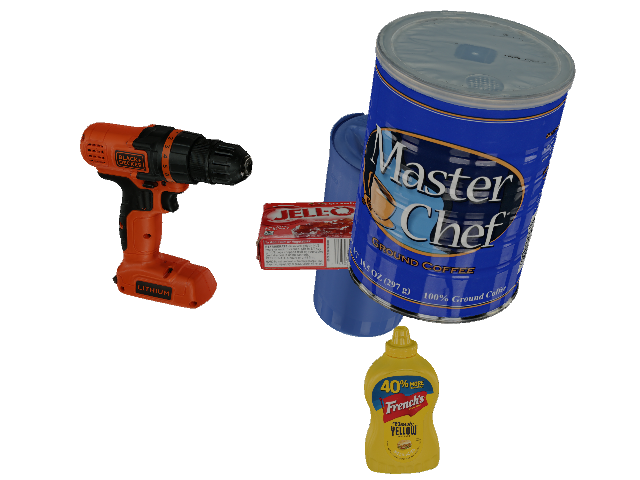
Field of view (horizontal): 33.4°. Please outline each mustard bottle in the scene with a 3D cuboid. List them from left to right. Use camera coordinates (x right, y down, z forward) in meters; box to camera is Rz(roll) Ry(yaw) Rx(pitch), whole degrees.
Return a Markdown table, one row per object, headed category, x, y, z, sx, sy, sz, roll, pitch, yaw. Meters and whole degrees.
| category | x | y | z | sx | sy | sz | roll | pitch | yaw |
| --- | --- | --- | --- | --- | --- | --- | --- | --- | --- |
| mustard bottle | 0.105 | 0.203 | 1.375 | 0.096 | 0.192 | 0.058 | -2 | 15 | -1 |

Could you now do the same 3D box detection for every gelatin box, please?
| category | x | y | z | sx | sy | sz | roll | pitch | yaw |
| --- | --- | --- | --- | --- | --- | --- | --- | --- | --- |
| gelatin box | -0.002 | -0.005 | 0.813 | 0.089 | 0.030 | 0.073 | -1 | 22 | 2 |

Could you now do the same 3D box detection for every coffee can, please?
| category | x | y | z | sx | sy | sz | roll | pitch | yaw |
| --- | --- | --- | --- | --- | --- | --- | --- | --- | --- |
| coffee can | 0.073 | -0.040 | 0.586 | 0.102 | 0.140 | 0.103 | 5 | 35 | -3 |

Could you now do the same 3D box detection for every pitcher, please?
| category | x | y | z | sx | sy | sz | roll | pitch | yaw |
| --- | --- | --- | --- | --- | --- | --- | --- | --- | --- |
| pitcher | 0.062 | -0.006 | 1.167 | 0.145 | 0.243 | 0.149 | 26 | 41 | 20 |

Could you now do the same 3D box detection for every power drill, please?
| category | x | y | z | sx | sy | sz | roll | pitch | yaw |
| --- | --- | --- | --- | --- | --- | --- | --- | --- | --- |
| power drill | -0.150 | -0.026 | 1.082 | 0.185 | 0.188 | 0.057 | 11 | 30 | 22 |
